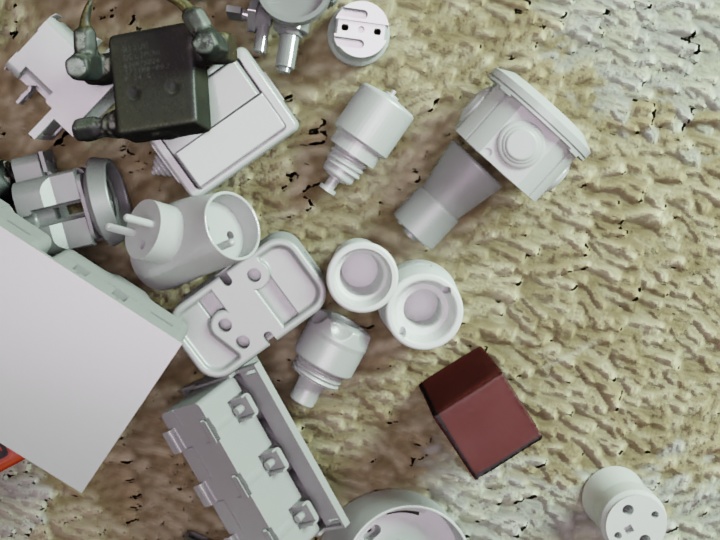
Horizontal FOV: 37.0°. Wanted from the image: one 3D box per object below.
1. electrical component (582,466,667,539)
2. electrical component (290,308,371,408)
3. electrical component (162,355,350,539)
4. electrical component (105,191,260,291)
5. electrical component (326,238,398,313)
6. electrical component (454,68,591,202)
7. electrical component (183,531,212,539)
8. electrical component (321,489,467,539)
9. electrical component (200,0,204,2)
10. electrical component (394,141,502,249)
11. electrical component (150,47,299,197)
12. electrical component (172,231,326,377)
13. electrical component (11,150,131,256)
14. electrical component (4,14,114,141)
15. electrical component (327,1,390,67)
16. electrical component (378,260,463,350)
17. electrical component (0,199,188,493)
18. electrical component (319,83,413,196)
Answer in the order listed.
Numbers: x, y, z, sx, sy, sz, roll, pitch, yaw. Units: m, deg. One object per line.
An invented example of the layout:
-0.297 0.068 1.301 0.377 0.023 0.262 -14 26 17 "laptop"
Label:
0.178 0.162 0.725 0.045 0.055 0.045 0 98 -3 "electrical component"
-0.024 0.060 0.708 0.043 0.043 0.062 28 97 -6 "electrical component"
-0.071 0.127 0.698 0.079 0.063 0.121 -21 101 42 "electrical component"
-0.115 -0.020 0.653 0.079 0.077 0.043 16 64 -44 "electrical component"
0.000 0.000 0.689 0.044 0.065 0.044 0 99 -3 "electrical component"
0.101 -0.085 0.676 0.080 0.080 0.051 41 100 -7 "electrical component"
-0.079 0.229 0.696 0.109 0.108 0.056 25 93 -6 "electrical component"
0.025 0.200 0.731 0.099 0.064 0.099 0 89 -13 "electrical component"
-0.094 -0.215 0.657 0.096 0.061 0.061 -43 97 4 "electrical component"
0.054 -0.046 0.699 0.044 0.044 0.065 42 99 -7 "electrical component"
-0.093 -0.088 0.675 0.096 0.061 0.061 -35 98 2 "electrical component"
-0.071 0.020 0.692 0.095 0.059 0.053 -36 98 2 "electrical component"
-0.180 -0.039 0.680 0.057 0.058 0.078 -13 98 2 "electrical component"
-0.183 -0.121 0.676 0.064 0.042 0.081 44 93 -6 "electrical component"
0.000 -0.150 0.678 0.040 0.046 0.040 0 98 -3 "electrical component"
0.040 0.023 0.703 0.055 0.047 0.055 0 98 -3 "electrical component"
-0.208 0.029 0.629 0.186 0.060 0.105 34 95 -7 "electrical component"
0.001 -0.083 0.690 0.040 0.040 0.078 34 95 -7 "electrical component"
